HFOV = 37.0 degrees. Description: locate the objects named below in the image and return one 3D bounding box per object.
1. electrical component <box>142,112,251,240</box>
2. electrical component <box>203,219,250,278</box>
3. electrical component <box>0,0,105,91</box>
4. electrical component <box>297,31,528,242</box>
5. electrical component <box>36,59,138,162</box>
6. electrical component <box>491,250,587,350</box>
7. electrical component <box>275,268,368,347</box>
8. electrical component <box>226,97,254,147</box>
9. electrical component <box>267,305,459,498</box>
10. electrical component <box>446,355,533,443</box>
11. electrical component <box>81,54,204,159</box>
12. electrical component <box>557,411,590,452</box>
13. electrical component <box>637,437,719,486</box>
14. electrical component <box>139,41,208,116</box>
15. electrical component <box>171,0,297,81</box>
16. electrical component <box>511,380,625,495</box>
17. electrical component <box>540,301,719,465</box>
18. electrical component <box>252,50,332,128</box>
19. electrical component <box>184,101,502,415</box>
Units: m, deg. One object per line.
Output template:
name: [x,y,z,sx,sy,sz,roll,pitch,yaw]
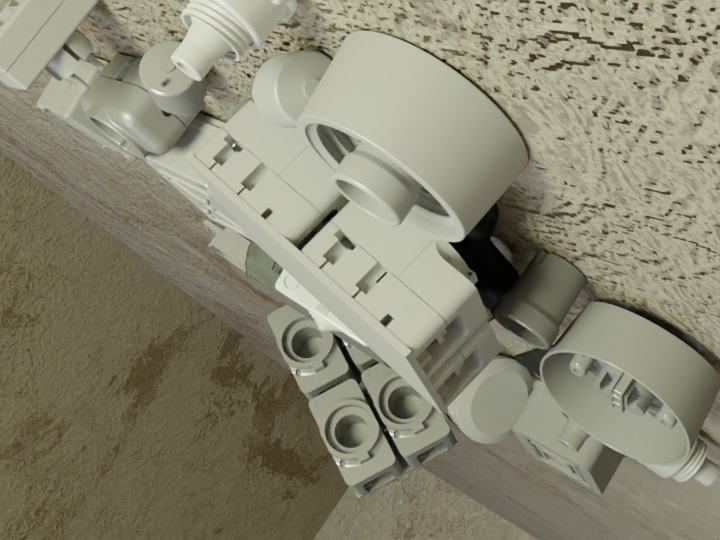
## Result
electrical component: [-0.110,-0.075,0.888,0.109,0.056,0.109,26,167,43]
electrical component: [-0.115,-0.033,1.090,0.081,0.063,0.042,35,169,3]
electrical component: [-0.215,-0.159,0.757,0.076,0.083,0.047,41,169,-32]
electrical component: [0.019,-0.057,0.521,0.108,0.060,0.108,34,170,7]
electrical component: [-0.222,-0.142,0.949,0.062,0.061,0.096,25,174,46]
electrical component: [0.106,0.017,0.628,0.040,0.046,0.040,34,170,7]
electrical component: [0.000,0.000,0.757,0.100,0.099,0.048,32,-178,20]
electrical component: [-0.065,-0.091,0.696,0.043,0.043,0.062,36,169,-5]
electrical component: [0.000,0.101,1.005,0.186,0.105,0.060,61,179,25]
electrical component: [0.112,0.111,0.969,0.080,0.080,0.051,41,174,-30]
electrical component: [-0.175,-0.127,0.845,0.054,0.059,0.095,43,168,-37]
electrical component: [0.168,0.103,0.785,0.048,0.062,0.048,34,170,7]
electrical component: [0.229,0.131,0.773,0.062,0.043,0.043,34,170,-3]
electrical component: [-0.124,-0.126,0.738,0.040,0.040,0.078,33,170,10]
electrical component: [-0.063,-0.118,0.503,0.048,0.062,0.048,34,170,7]
electrical component: [0.182,0.139,0.915,0.078,0.057,0.113,28,169,27]
electrical component: [0.158,0.066,0.631,0.099,0.064,0.099,34,171,6]
electrical component: [-0.039,-0.097,0.585,0.040,0.040,0.078,39,170,-24]
electrical component: [-0.005,-0.011,0.629,0.186,0.060,0.105,41,172,27]
